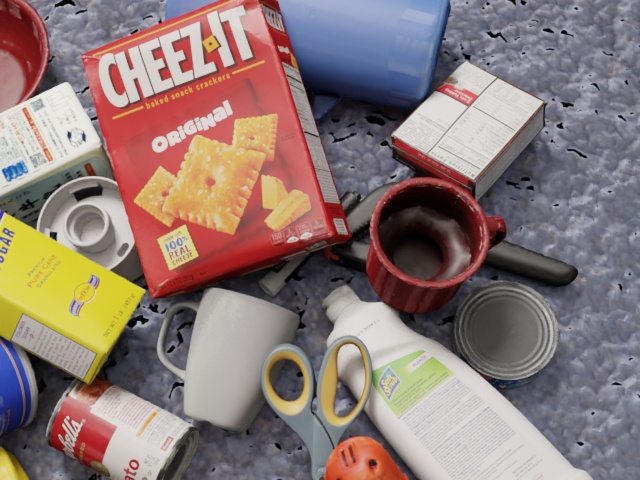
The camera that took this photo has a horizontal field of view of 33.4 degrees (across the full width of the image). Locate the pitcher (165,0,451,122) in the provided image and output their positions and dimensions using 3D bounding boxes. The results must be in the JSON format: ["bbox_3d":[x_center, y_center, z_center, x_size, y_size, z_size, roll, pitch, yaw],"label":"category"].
[{"bbox_3d":[-0.013,-0.185,0.965,0.243,0.149,0.145,15,53,5],"label":"pitcher"}]

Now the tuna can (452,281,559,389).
[{"bbox_3d":[0.153,0.079,0.887,0.086,0.034,0.086,-1,67,2],"label":"tuna can"}]

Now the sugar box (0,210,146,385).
[{"bbox_3d":[-0.235,0.033,0.842,0.176,0.048,0.093,31,31,-6],"label":"sugar box"}]

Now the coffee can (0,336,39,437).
[{"bbox_3d":[-0.304,0.126,0.817,0.103,0.103,0.140,45,42,18],"label":"coffee can"}]

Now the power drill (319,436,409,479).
[{"bbox_3d":[0.004,0.243,0.778,0.187,0.184,0.057,-31,31,4],"label":"power drill"}]

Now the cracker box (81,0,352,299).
[{"bbox_3d":[-0.086,-0.076,0.877,0.164,0.072,0.214,-18,86,13],"label":"cracker box"}]

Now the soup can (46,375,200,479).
[{"bbox_3d":[-0.156,0.157,0.849,0.102,0.068,0.068,25,70,12],"label":"soup can"}]

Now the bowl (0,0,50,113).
[{"bbox_3d":[-0.325,-0.156,0.993,0.162,0.055,0.162,-1,67,2],"label":"bowl"}]

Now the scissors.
[{"bbox_3d":[-0.015,0.168,0.828,0.096,0.016,0.202,16,88,-1],"label":"scissors"}]

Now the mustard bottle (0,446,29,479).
[{"bbox_3d":[-0.308,0.247,0.822,0.191,0.058,0.096,-31,70,-10],"label":"mustard bottle"}]

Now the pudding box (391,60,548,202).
[{"bbox_3d":[0.130,-0.095,0.929,0.090,0.039,0.113,34,67,24],"label":"pudding box"}]

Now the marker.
[{"bbox_3d":[-0.006,0.001,0.934,0.020,0.020,0.121,39,74,16],"label":"marker"}]

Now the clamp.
[{"bbox_3d":[0.105,-0.024,0.931,0.210,0.036,0.164,-7,64,-3],"label":"clamp"}]

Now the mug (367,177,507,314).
[{"bbox_3d":[0.092,0.006,0.852,0.117,0.081,0.093,-16,69,-11],"label":"mug"}]

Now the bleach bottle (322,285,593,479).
[{"bbox_3d":[0.095,0.131,0.854,0.102,0.068,0.251,-35,68,-13],"label":"bleach bottle"}]
